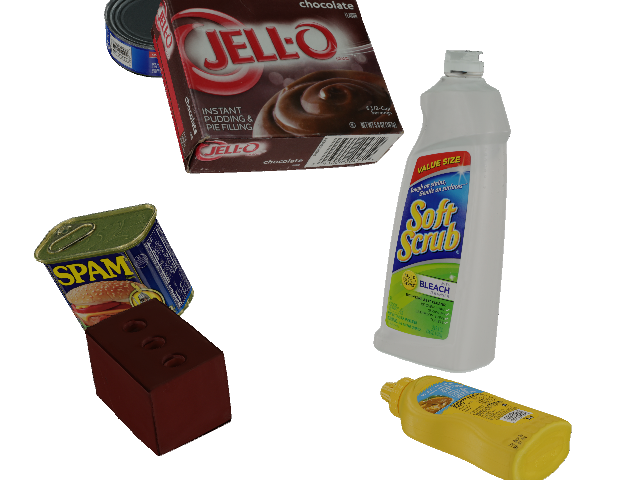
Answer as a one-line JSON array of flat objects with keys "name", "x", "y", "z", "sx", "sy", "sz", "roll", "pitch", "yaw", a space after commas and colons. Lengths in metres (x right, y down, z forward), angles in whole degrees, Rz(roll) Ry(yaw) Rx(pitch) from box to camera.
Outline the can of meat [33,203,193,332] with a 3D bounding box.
[{"name": "can of meat", "x": -0.162, "y": 0.026, "z": 0.849, "sx": 0.102, "sy": 0.084, "sz": 0.057, "roll": -9, "pitch": 33, "yaw": 23}]

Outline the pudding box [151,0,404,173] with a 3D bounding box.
[{"name": "pudding box", "x": -0.024, "y": -0.082, "z": 0.552, "sx": 0.113, "sy": 0.090, "sz": 0.039, "roll": -3, "pitch": -27, "yaw": -28}]

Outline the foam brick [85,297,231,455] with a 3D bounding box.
[{"name": "foam brick", "x": -0.097, "y": 0.080, "z": 0.638, "sx": 0.052, "sy": 0.051, "sz": 0.078, "roll": -24, "pitch": 38, "yaw": -33}]

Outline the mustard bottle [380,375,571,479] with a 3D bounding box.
[{"name": "mustard bottle", "x": 0.135, "y": 0.172, "z": 1.024, "sx": 0.192, "sy": 0.058, "sz": 0.096, "roll": 16, "pitch": 22, "yaw": 41}]

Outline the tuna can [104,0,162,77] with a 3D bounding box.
[{"name": "tuna can", "x": -0.136, "y": -0.174, "z": 0.887, "sx": 0.086, "sy": 0.086, "sz": 0.034, "roll": 0, "pitch": -42, "yaw": -9}]

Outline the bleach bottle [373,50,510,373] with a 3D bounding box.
[{"name": "bleach bottle", "x": 0.100, "y": -0.026, "z": 0.861, "sx": 0.103, "sy": 0.251, "sz": 0.067, "roll": 13, "pitch": 16, "yaw": 41}]
